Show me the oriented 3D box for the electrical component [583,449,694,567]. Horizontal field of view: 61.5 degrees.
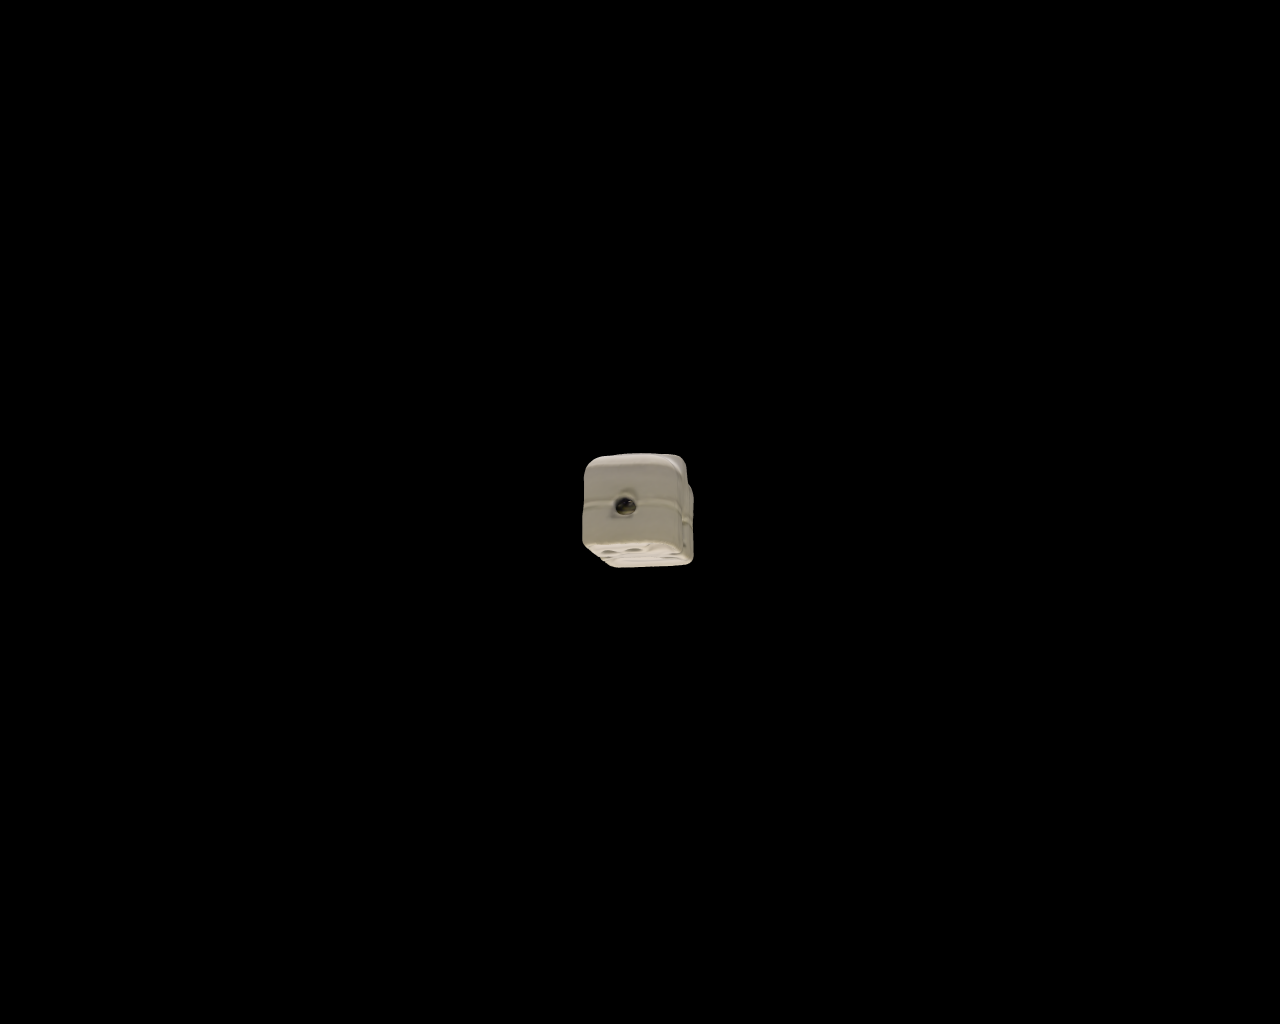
[{"bbox_3d":[0.001,-0.003,0.650,0.054,0.059,0.095,-2,-12,11],"label":"electrical component"}]
